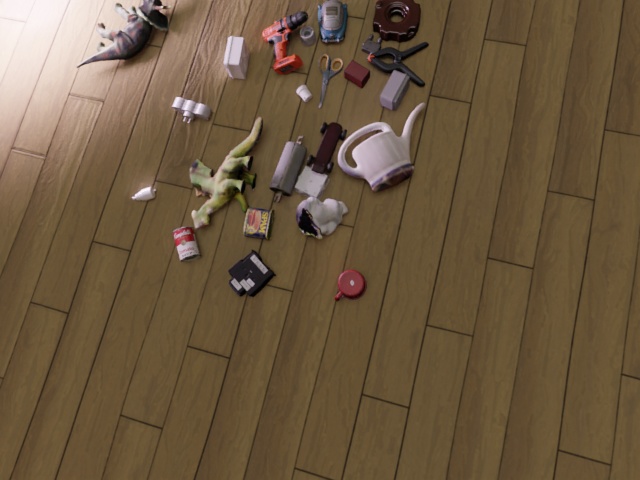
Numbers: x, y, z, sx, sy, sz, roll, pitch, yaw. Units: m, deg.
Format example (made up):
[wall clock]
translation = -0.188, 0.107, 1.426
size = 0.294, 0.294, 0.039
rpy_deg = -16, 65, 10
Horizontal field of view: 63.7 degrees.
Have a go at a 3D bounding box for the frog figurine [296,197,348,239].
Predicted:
[frog figurine]
translation = 0.005, -0.084, 1.660
size = 0.162, 0.137, 0.120
rpy_deg = -39, -1, -39

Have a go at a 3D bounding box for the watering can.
[watering can]
translation = 0.233, -0.294, 1.671
size = 0.348, 0.226, 0.103
rpy_deg = -28, -13, 0

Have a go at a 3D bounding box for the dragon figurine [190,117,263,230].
[dragon figurine]
translation = -0.333, -0.226, 1.722
size = 0.243, 0.415, 0.121
rpy_deg = 8, -13, 16
